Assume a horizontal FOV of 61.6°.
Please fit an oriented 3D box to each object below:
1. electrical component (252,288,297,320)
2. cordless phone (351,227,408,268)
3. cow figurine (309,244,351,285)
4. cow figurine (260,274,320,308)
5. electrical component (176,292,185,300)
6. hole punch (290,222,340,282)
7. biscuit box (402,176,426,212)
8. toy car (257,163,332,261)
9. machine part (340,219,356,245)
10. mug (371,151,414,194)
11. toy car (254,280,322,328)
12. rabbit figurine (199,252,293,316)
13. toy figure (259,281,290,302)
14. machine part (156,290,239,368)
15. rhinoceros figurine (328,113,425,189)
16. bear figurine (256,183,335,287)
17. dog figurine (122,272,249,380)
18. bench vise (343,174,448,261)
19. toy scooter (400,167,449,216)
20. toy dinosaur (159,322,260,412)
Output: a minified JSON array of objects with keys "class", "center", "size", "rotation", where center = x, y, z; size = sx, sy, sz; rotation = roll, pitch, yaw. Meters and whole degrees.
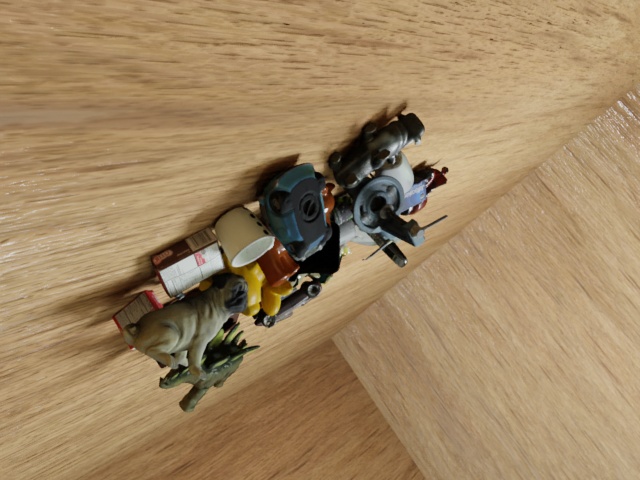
[{"class":"electrical component","center":[-0.131,0.153,1.497],"size":[0.115,0.058,0.134],"rotation":[-24,162,-43]},{"class":"cordless phone","center":[0.160,0.008,1.433],"size":[0.089,0.184,0.146],"rotation":[-34,166,-21]},{"class":"cow figurine","center":[0.027,0.047,1.433],"size":[0.068,0.098,0.167],"rotation":[-6,148,-51]},{"class":"cow figurine","center":[-0.077,0.092,1.366],"size":[0.195,0.085,0.127],"rotation":[-39,168,27]},{"class":"electrical component","center":[-0.241,0.071,1.004],"size":[0.102,0.045,0.078],"rotation":[-36,164,4]},{"class":"hole punch","center":[-0.012,0.016,1.139],"size":[0.116,0.142,0.092],"rotation":[1,-178,7]},{"class":"biscuit box","center":[0.176,-0.100,1.313],"size":[0.203,0.063,0.059],"rotation":[-27,122,-34]},{"class":"toy car","center":[-0.049,-0.051,0.917],"size":[0.103,0.161,0.109],"rotation":[13,-144,43]},{"class":"machine part","center":[-0.003,-0.004,1.238],"size":[0.243,0.079,0.079],"rotation":[-24,162,-34]},{"class":"mug","center":[0.140,-0.148,1.127],"size":[0.110,0.081,0.107],"rotation":[-3,160,10]},{"class":"toy car","center":[-0.081,0.170,1.403],"size":[0.202,0.053,0.089],"rotation":[-34,-169,-13]},{"class":"rabbit figurine","center":[-0.133,0.074,1.103],"size":[0.121,0.162,0.173],"rotation":[-57,174,28]},{"class":"toy figure","center":[-0.131,0.097,1.273],"size":[0.180,0.082,0.089],"rotation":[-39,164,5]},{"class":"machine part","center":[-0.288,0.190,1.204],"size":[0.201,0.087,0.201],"rotation":[-27,163,-25]},{"class":"rhinoceros figurine","center":[0.107,-0.162,0.987],"size":[0.190,0.073,0.112],"rotation":[-37,164,8]},{"class":"bear figurine","center":[-0.036,-0.018,1.028],"size":[0.196,0.132,0.120],"rotation":[-32,-179,11]},{"class":"dog figurine","center":[-0.228,0.122,0.939],"size":[0.172,0.121,0.190],"rotation":[38,74,-48]},{"class":"bench vise","center":[0.136,-0.042,1.072],"size":[0.129,0.241,0.223],"rotation":[-36,126,-11]},{"class":"toy scooter","center":[0.283,-0.142,1.456],"size":[0.135,0.075,0.183],"rotation":[-29,160,-31]},{"class":"toy dinosaur","center":[-0.253,0.280,1.208],"size":[0.198,0.105,0.471],"rotation":[-46,172,14]}]
